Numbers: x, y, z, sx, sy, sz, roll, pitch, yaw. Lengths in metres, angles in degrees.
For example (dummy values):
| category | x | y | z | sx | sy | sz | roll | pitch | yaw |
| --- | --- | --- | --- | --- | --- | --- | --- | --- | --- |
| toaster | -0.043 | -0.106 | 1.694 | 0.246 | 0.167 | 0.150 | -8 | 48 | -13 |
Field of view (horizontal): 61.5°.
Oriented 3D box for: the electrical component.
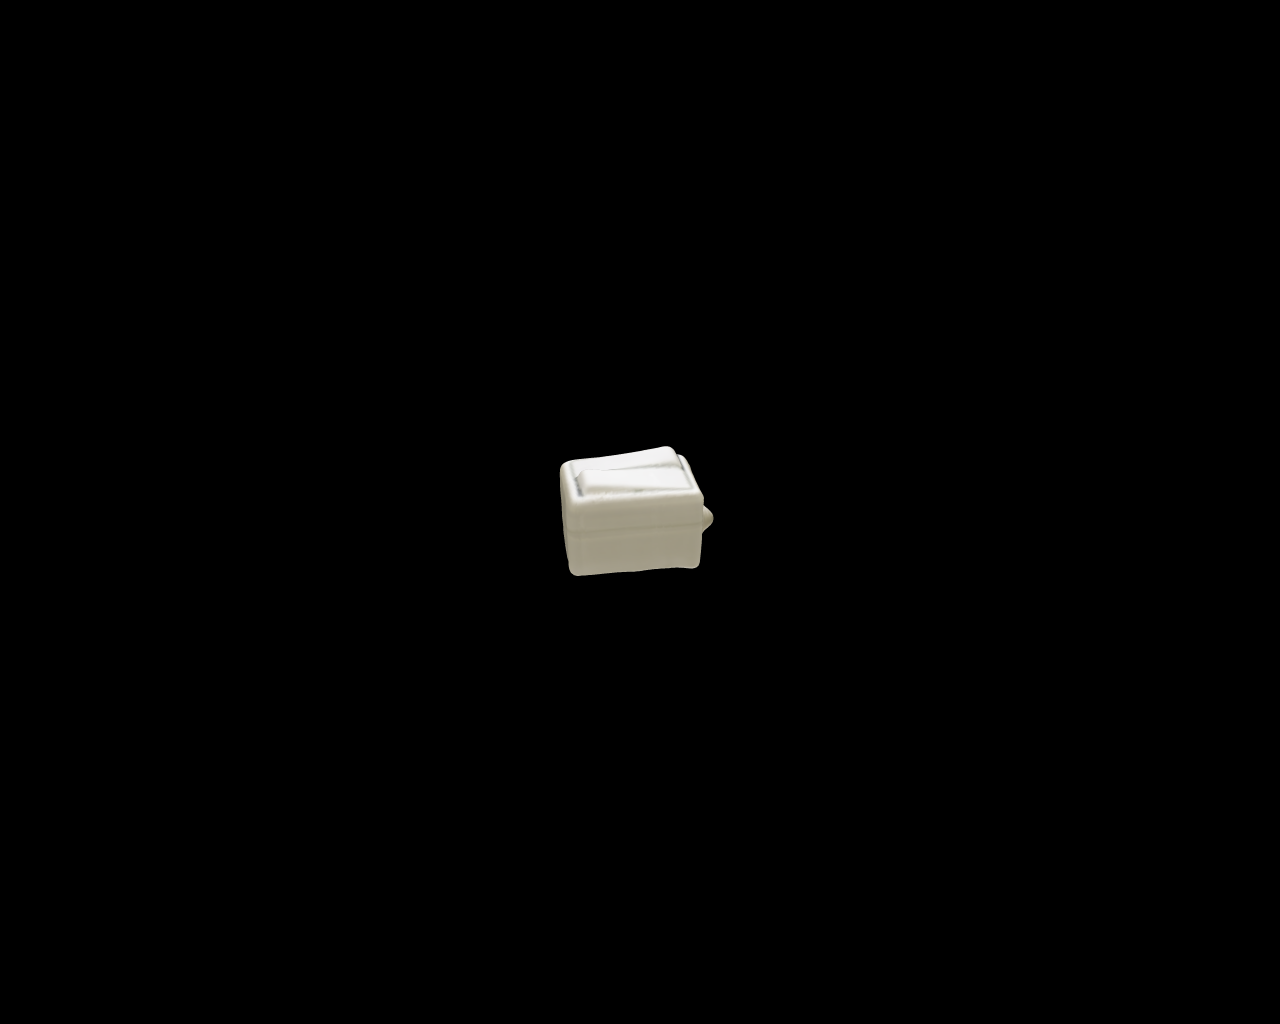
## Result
| category | x | y | z | sx | sy | sz | roll | pitch | yaw |
| --- | --- | --- | --- | --- | --- | --- | --- | --- | --- |
| electrical component | 0.001 | -0.003 | 0.650 | 0.096 | 0.061 | 0.062 | -4 | 28 | -7 |
